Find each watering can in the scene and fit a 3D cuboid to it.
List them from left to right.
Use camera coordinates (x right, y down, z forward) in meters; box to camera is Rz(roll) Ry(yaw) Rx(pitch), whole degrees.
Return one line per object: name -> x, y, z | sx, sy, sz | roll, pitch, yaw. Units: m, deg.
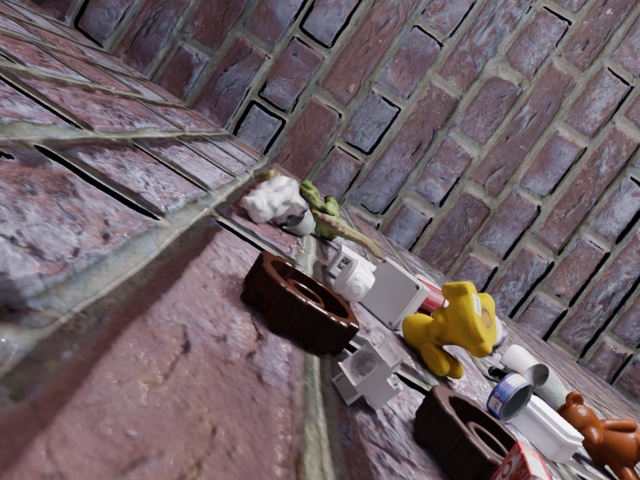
watering can -> 0.406, 0.204, 1.490 | 0.223, 0.103, 0.352 | 32, 8, -18

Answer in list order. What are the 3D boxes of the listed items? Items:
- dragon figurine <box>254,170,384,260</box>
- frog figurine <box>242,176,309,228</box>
dragon figurine -> 0.004, -0.070, 1.384 | 0.412, 0.122, 0.242 | 33, 3, 8
frog figurine -> -0.119, -0.092, 1.167 | 0.137, 0.123, 0.159 | -3, -10, 41
